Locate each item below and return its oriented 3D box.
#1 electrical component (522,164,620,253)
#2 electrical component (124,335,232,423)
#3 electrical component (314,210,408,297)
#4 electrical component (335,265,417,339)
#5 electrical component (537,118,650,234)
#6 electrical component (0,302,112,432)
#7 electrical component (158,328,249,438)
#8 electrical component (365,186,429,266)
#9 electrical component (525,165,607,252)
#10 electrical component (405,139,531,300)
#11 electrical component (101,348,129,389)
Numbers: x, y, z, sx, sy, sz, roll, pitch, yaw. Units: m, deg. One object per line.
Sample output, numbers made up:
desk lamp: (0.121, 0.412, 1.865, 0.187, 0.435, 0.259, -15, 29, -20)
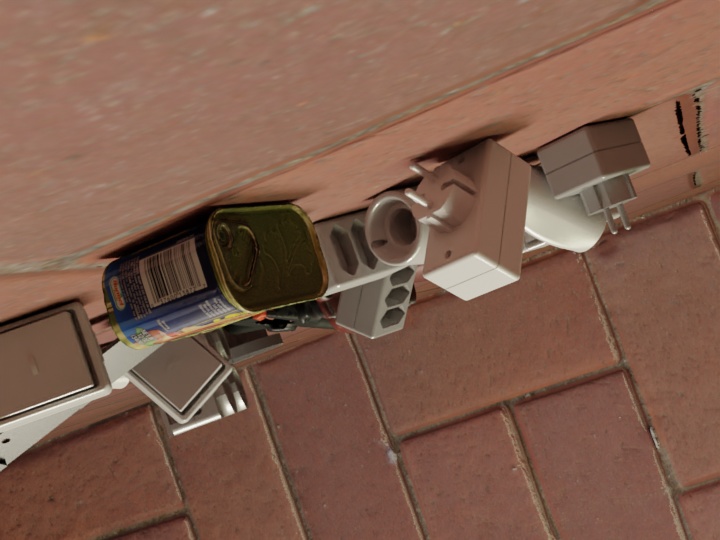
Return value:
electrical component: (0.161, -0.056, 0.898, 0.096, 0.061, 0.061, -23, 175, 35)
electrical component: (-0.160, 0.074, 0.886, 0.061, 0.096, 0.061, -49, -177, -14)
electrical component: (-0.016, -0.008, 0.780, 0.066, 0.047, 0.077, -17, 175, -34)
electrical component: (0.000, 0.000, 0.848, 0.076, 0.083, 0.047, 21, -162, 29)
electrical component: (0.176, -0.063, 0.778, 0.066, 0.076, 0.047, -16, 174, -44)
electrical component: (-0.215, 0.065, 0.693, 0.096, 0.061, 0.061, -19, 175, -13)
electrical component: (-0.165, 0.103, 1.090, 0.060, 0.105, 0.186, -20, 176, -1)
electrical component: (0.036, -0.030, 0.723, 0.055, 0.055, 0.047, -24, 170, 41)
electrical component: (0.138, -0.055, 0.823, 0.043, 0.077, 0.079, -59, -155, 19)
electrical component: (0.057, -0.038, 0.642, 0.076, 0.083, 0.047, 29, 146, -29)
electrical component: (-0.258, 0.097, 1.027, 0.044, 0.044, 0.065, -24, 169, 41)
